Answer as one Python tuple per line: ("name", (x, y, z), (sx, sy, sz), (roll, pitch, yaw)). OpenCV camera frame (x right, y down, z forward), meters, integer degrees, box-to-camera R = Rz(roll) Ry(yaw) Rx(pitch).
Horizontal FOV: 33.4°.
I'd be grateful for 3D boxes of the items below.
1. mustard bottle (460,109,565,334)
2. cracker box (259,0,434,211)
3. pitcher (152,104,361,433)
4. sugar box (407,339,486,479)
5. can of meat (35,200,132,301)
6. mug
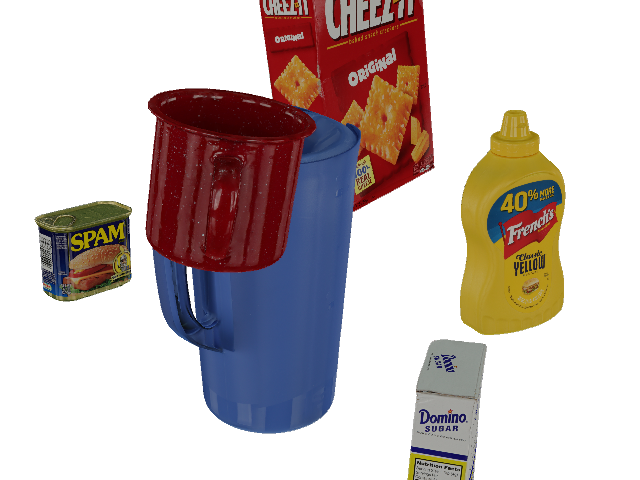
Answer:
("mustard bottle", (0.167, -0.018, 0.922), (0.096, 0.192, 0.058), (-13, 24, -22))
("cracker box", (0.032, -0.145, 0.982), (0.072, 0.214, 0.163), (10, 26, 38))
("pitcher", (-0.047, 0.027, 0.819), (0.149, 0.243, 0.145), (0, 25, -3))
("sugar box", (0.081, 0.165, 0.728), (0.048, 0.176, 0.093), (5, 17, 11))
("can of meat", (-0.252, 0.011, 1.146), (0.058, 0.084, 0.101), (18, 25, 40))
("mug", (-0.053, -0.029, 0.589), (0.093, 0.081, 0.117), (6, 22, -9))
